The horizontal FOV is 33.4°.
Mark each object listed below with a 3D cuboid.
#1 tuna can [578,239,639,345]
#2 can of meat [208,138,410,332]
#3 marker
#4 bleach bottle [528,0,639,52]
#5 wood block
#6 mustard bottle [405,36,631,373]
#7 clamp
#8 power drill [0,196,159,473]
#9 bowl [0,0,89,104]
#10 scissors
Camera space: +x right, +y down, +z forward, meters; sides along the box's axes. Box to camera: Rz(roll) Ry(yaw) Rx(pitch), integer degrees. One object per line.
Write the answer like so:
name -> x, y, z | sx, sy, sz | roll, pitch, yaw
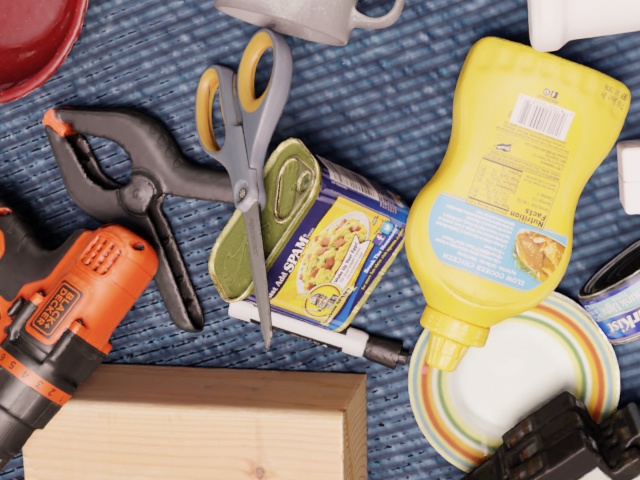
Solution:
tuna can -> 0.192, 0.022, 0.614 | 0.086, 0.086, 0.034 | -37, 90, 16
can of meat -> -0.004, 0.001, 0.648 | 0.083, 0.057, 0.102 | 22, 110, -35
marker -> -0.001, 0.059, 0.697 | 0.121, 0.020, 0.020 | 18, 104, 8
bleach bottle -> 0.231, -0.160, 0.542 | 0.251, 0.068, 0.102 | -4, 97, 10
wood block -> -0.078, 0.137, 0.693 | 0.206, 0.090, 0.091 | 1, 100, 12
mustard bottle -> 0.103, -0.014, 0.624 | 0.096, 0.058, 0.192 | 19, 94, -3
clamp -> -0.112, -0.021, 0.696 | 0.171, 0.039, 0.120 | 31, 100, 8
power drill -> -0.217, 0.038, 0.671 | 0.188, 0.057, 0.184 | 32, 77, 22
bowl -> -0.211, -0.167, 0.679 | 0.162, 0.055, 0.162 | 2, 101, 12
scissors -> -0.032, -0.044, 0.614 | 0.096, 0.016, 0.202 | -50, 43, 29
